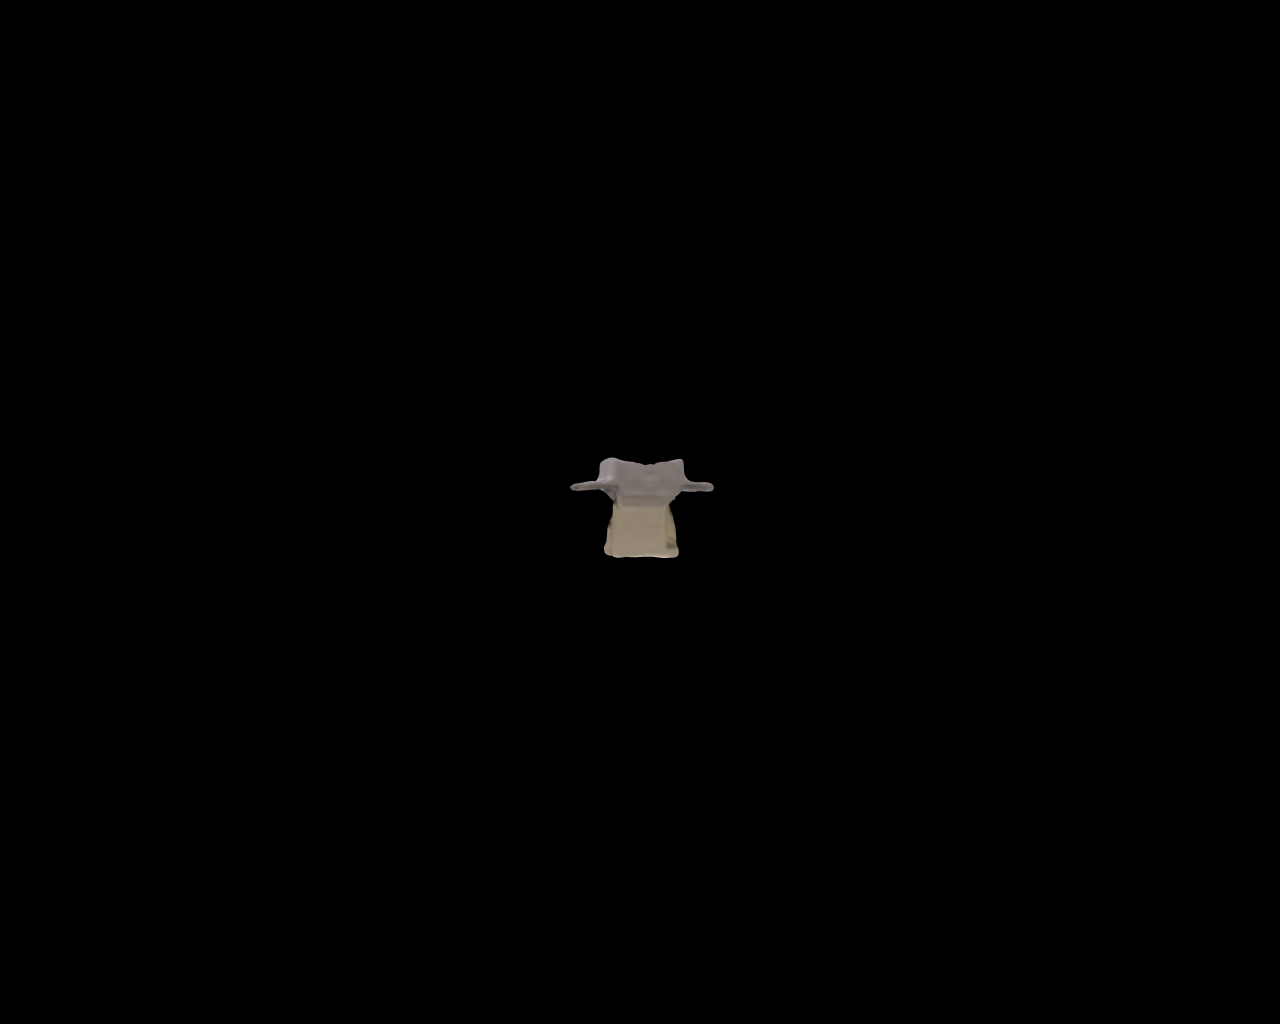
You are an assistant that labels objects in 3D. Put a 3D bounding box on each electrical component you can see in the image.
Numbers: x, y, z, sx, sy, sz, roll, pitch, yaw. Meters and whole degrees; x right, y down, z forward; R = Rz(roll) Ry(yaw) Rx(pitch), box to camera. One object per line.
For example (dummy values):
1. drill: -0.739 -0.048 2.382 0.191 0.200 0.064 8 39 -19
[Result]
1. electrical component: 0.001 -0.003 0.650 0.081 0.063 0.042 0 0 -13
